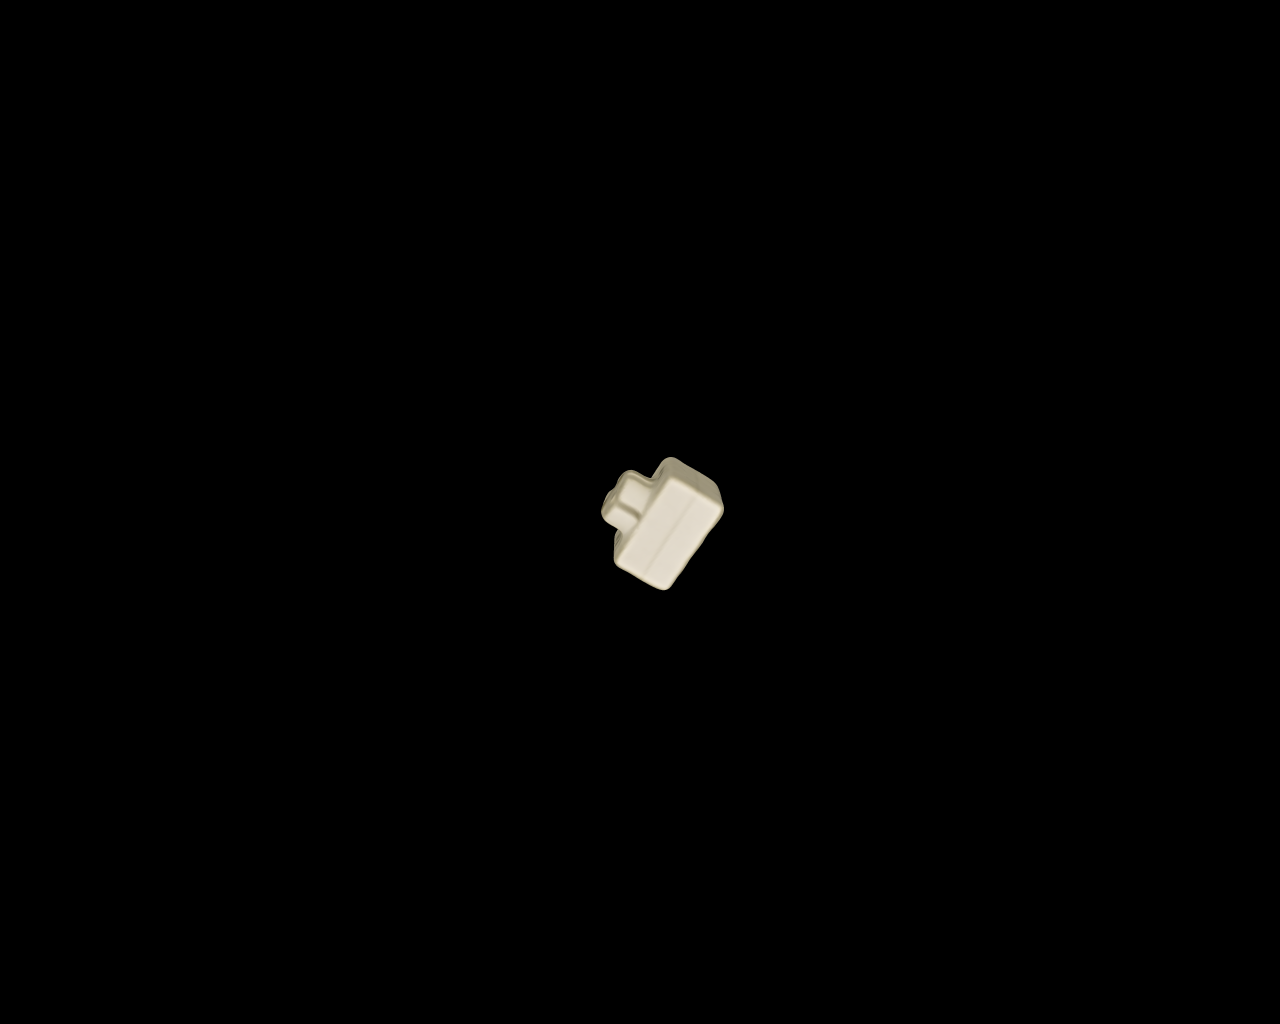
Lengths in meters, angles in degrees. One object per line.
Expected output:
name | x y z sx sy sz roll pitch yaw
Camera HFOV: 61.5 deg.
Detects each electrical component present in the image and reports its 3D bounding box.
electrical component | 0.001 -0.003 0.650 0.077 0.065 0.047 30 16 -9
